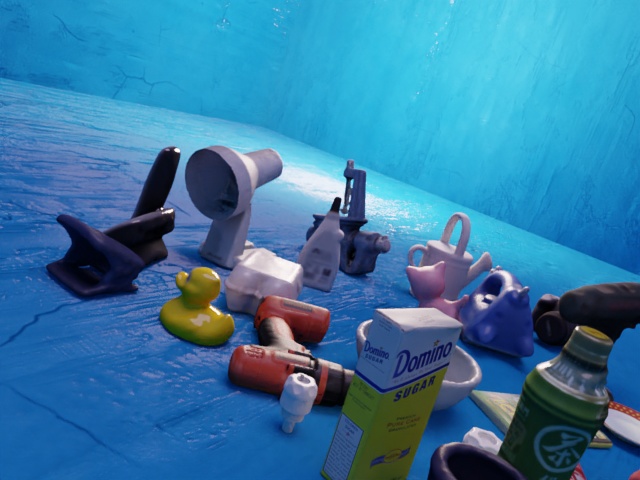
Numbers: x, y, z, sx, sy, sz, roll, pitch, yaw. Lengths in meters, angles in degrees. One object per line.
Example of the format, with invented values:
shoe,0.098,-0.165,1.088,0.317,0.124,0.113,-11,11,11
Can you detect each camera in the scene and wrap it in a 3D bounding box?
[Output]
camera,0.494,0.164,1.176,0.137,0.101,0.142,6,19,-39

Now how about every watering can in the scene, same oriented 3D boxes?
watering can,0.270,0.038,1.185,0.173,0.194,0.100,9,17,-33

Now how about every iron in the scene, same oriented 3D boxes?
iron,0.330,0.116,1.075,0.118,0.141,0.258,17,14,-2

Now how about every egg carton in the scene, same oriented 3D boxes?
egg carton,-0.083,0.070,0.886,0.107,0.069,0.150,19,14,3

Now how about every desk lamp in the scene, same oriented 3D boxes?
desk lamp,-0.146,-0.061,1.007,0.117,0.213,0.204,25,16,25

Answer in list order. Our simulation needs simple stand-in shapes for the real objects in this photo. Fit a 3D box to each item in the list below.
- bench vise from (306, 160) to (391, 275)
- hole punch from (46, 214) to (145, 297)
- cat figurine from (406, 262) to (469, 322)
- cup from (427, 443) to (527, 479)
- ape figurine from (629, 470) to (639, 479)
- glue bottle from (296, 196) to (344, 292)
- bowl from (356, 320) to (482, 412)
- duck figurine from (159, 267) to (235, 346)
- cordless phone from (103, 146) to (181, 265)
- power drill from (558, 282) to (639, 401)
bench vise,0.080,-0.049,1.223,0.206,0.220,0.122,24,16,23
hole punch,-0.300,0.016,0.778,0.108,0.091,0.101,27,17,30
cat figurine,0.210,0.099,1.038,0.127,0.118,0.067,28,17,34
cup,0.131,0.239,0.467,0.092,0.095,0.117,4,20,-44
ape figurine,0.391,0.275,0.658,0.078,0.092,0.076,14,15,-15
glue bottle,0.010,0.004,1.037,0.078,0.173,0.037,17,14,-3
bowl,0.118,0.172,0.743,0.167,0.075,0.167,17,14,-4
duck figurine,-0.151,0.079,0.736,0.104,0.086,0.078,24,16,23
cordless phone,-0.278,-0.060,0.897,0.094,0.185,0.147,19,14,3
power drill,0.477,0.162,0.950,0.230,0.208,0.075,12,16,-24
